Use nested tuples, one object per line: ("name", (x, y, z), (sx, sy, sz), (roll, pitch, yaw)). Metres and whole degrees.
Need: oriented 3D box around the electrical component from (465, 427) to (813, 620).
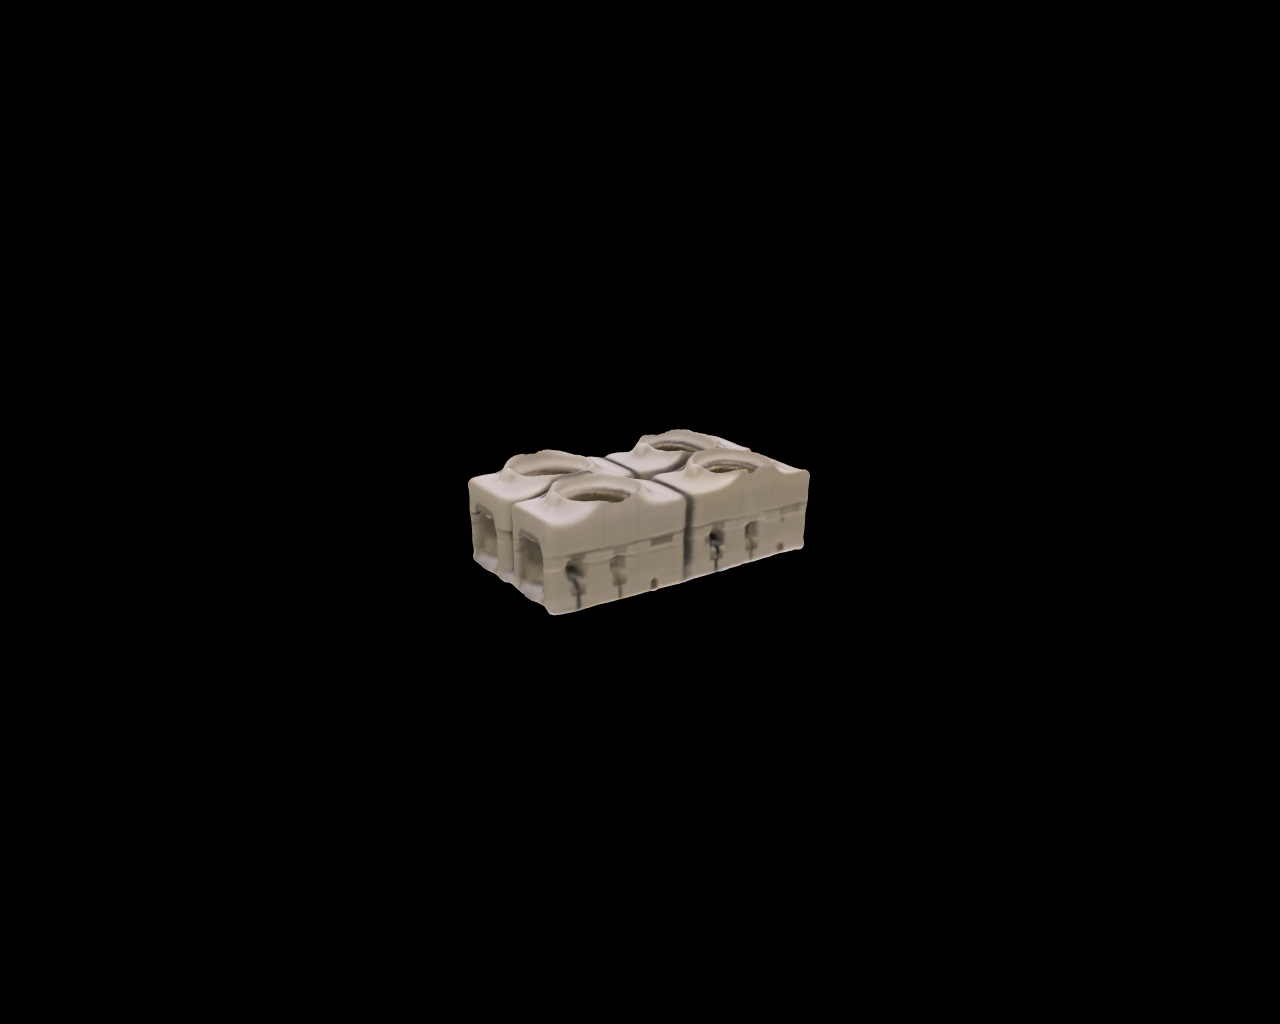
("electrical component", (0.001, -0.003, 0.650), (0.186, 0.060, 0.105), (-12, 23, -31))
